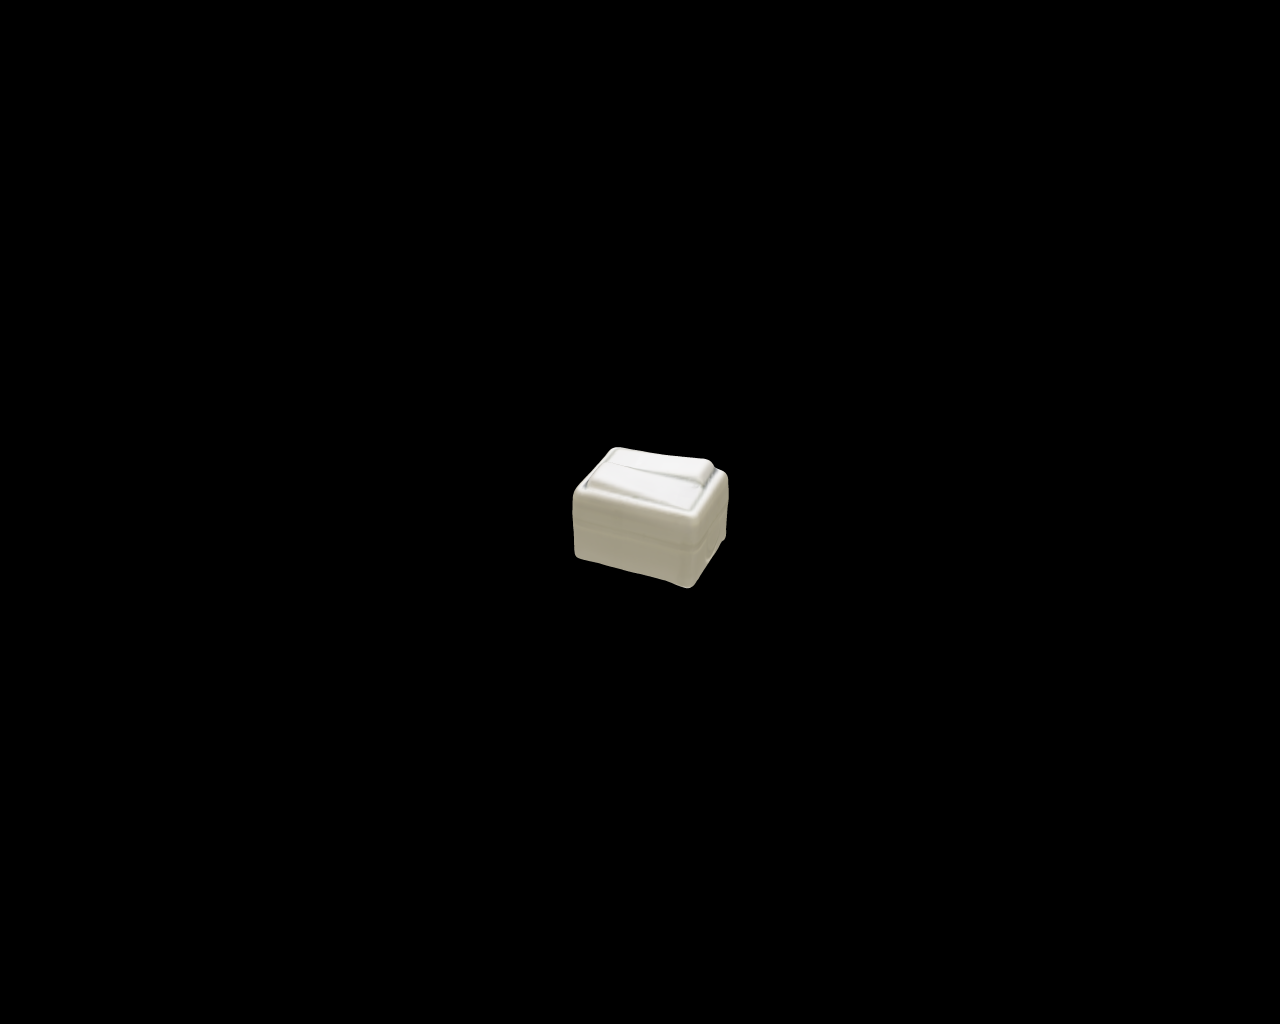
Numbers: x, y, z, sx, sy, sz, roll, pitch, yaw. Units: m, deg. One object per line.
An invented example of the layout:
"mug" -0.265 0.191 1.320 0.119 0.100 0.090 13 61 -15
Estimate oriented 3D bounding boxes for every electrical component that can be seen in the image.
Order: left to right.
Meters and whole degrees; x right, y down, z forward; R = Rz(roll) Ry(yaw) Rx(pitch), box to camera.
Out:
"electrical component" 0.001 -0.003 0.650 0.096 0.061 0.062 14 36 20
